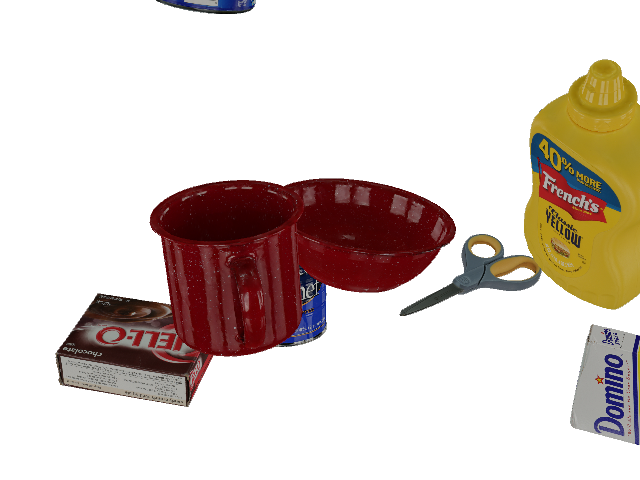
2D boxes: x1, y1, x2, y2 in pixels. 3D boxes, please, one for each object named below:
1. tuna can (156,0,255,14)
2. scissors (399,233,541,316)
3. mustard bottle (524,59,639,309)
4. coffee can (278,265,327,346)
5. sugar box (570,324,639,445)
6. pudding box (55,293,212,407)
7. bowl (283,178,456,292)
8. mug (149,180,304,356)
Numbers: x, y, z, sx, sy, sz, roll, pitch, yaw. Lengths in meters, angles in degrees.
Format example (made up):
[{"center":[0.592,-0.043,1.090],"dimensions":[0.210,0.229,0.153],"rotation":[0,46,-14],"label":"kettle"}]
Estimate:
[{"center":[-0.091,-0.203,0.830],"dimensions":[0.086,0.034,0.086],"rotation":[8,24,-4],"label":"tuna can"},{"center":[0.144,0.033,1.126],"dimensions":[0.201,0.016,0.096],"rotation":[-8,40,-29],"label":"scissors"},{"center":[0.179,-0.042,0.699],"dimensions":[0.058,0.191,0.096],"rotation":[-32,54,-17],"label":"mustard bottle"},{"center":[-0.044,0.029,1.145],"dimensions":[0.103,0.140,0.103],"rotation":[0,21,0],"label":"coffee can"},{"center":[0.317,0.142,0.946],"dimensions":[0.176,0.093,0.048],"rotation":[11,23,15],"label":"sugar box"},{"center":[-0.148,0.089,0.879],"dimensions":[0.113,0.039,0.090],"rotation":[6,30,10],"label":"pudding box"},{"center":[0.033,0.000,0.917],"dimensions":[0.162,0.055,0.162],"rotation":[6,23,-3],"label":"bowl"},{"center":[-0.050,0.023,0.647],"dimensions":[0.093,0.081,0.117],"rotation":[-11,27,-14],"label":"mug"}]
